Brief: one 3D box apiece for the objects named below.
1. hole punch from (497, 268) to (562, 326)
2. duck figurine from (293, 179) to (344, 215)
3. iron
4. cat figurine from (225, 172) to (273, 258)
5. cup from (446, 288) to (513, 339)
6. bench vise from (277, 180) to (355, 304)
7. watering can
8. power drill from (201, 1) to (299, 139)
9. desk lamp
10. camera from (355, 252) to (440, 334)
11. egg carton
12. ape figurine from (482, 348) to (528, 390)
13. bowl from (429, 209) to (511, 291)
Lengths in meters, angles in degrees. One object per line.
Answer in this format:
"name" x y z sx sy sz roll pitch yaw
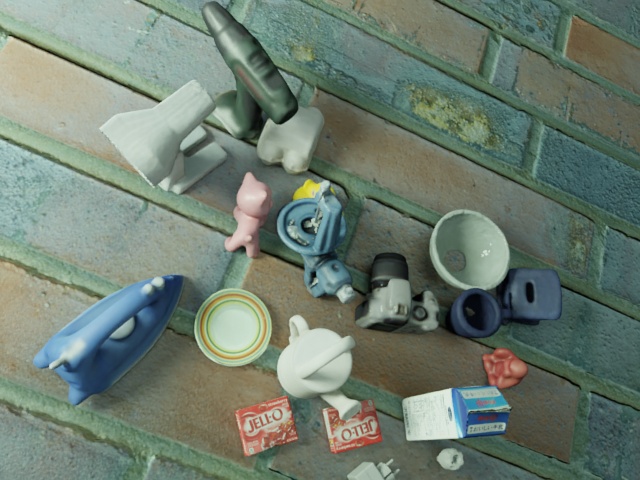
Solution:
"hole punch" 0.407 0.111 1.119 0.101 0.091 0.108 9 68 -14
"duck figurine" 0.004 -0.072 1.065 0.104 0.086 0.078 38 65 -1
"iron" -0.302 0.121 0.870 0.118 0.141 0.259 44 65 2
"cat figurine" -0.118 -0.047 1.000 0.067 0.117 0.128 12 68 -12
"cup" 0.288 0.144 1.068 0.118 0.095 0.091 3 70 -16
"bench vise" 0.017 -0.004 0.970 0.207 0.219 0.122 46 65 3
"watering can" 0.006 0.198 0.908 0.173 0.194 0.101 40 65 0
"power drill" -0.140 -0.282 1.029 0.229 0.208 0.076 46 65 3
"desk lamp" -0.250 -0.165 0.950 0.118 0.213 0.203 46 65 3
"camera" 0.145 0.095 1.039 0.143 0.100 0.137 9 68 -14
"egg carton" -0.056 -0.202 1.103 0.107 0.069 0.150 21 66 -9
"ape figurine" 0.348 0.239 1.054 0.076 0.092 0.078 35 65 -2
"bowl" 0.280 0.029 1.119 0.168 0.074 0.167 6 69 -15
